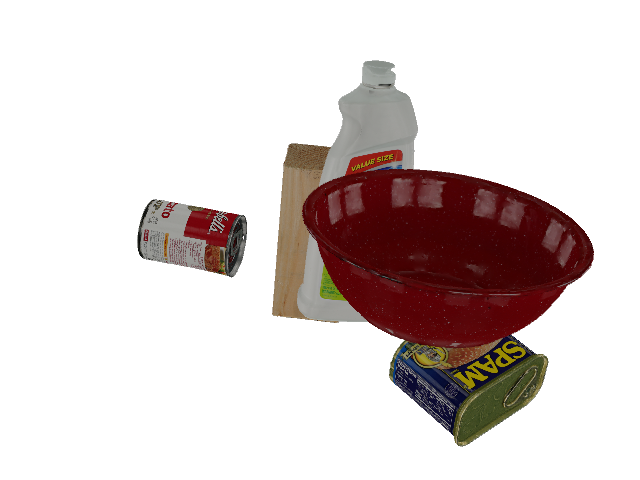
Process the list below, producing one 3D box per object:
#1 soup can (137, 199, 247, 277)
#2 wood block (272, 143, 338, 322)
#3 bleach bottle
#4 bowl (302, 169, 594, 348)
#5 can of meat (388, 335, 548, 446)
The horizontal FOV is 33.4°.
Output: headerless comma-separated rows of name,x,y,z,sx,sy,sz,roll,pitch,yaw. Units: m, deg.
soup can,-0.137,-0.003,1.147,0.102,0.068,0.068,11,2,10
wood block,-0.008,-0.010,1.367,0.090,0.206,0.090,6,25,1
bleach bottle,0.036,-0.047,1.025,0.102,0.251,0.068,3,22,-4
bowl,0.067,0.014,0.600,0.162,0.055,0.162,6,25,-3
can of meat,0.119,0.106,0.871,0.101,0.057,0.084,-26,47,-31
